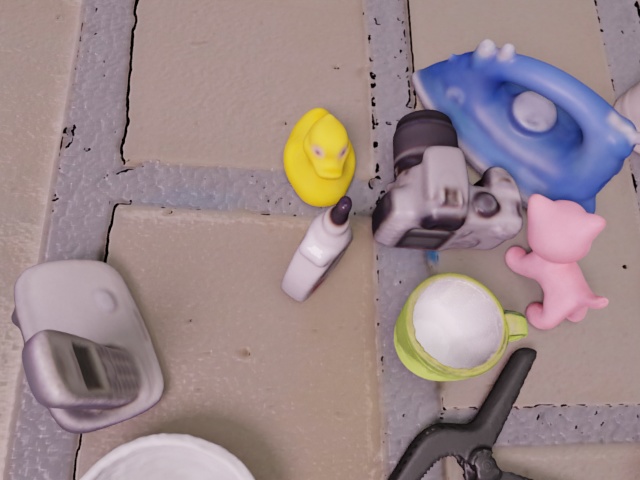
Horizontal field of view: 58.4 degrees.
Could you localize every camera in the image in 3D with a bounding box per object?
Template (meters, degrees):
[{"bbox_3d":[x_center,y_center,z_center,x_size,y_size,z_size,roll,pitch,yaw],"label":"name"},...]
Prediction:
[{"bbox_3d":[0.130,-0.066,0.591,0.143,0.100,0.137,3,70,-9],"label":"camera"}]

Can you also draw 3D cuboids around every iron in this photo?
[{"bbox_3d":[0.221,-0.139,0.612,0.258,0.141,0.119,37,69,4],"label":"iron"}]

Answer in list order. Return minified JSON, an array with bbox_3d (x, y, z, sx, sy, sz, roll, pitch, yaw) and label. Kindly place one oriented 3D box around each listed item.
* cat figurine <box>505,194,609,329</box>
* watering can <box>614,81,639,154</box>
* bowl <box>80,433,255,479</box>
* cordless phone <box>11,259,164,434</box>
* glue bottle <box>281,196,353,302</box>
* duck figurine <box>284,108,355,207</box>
[{"bbox_3d":[0.244,0.016,0.573,0.067,0.117,0.128,-16,74,-15],"label":"cat figurine"},{"bbox_3d":[0.427,-0.169,0.631,0.101,0.194,0.173,9,69,-6],"label":"watering can"},{"bbox_3d":[-0.121,0.241,0.451,0.167,0.074,0.167,3,70,-9],"label":"bowl"},{"bbox_3d":[-0.189,0.071,0.441,0.094,0.185,0.147,-25,76,-17],"label":"cordless phone"},{"bbox_3d":[0.005,0.002,0.506,0.037,0.173,0.078,35,69,4],"label":"glue bottle"},{"bbox_3d":[0.004,-0.096,0.588,0.077,0.086,0.104,-1,71,-10],"label":"duck figurine"}]
